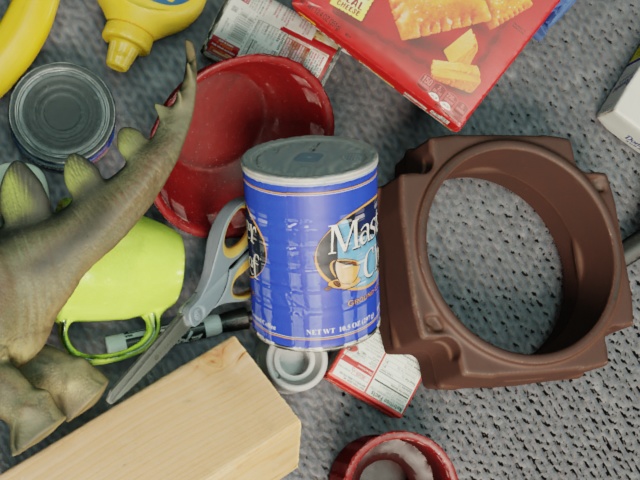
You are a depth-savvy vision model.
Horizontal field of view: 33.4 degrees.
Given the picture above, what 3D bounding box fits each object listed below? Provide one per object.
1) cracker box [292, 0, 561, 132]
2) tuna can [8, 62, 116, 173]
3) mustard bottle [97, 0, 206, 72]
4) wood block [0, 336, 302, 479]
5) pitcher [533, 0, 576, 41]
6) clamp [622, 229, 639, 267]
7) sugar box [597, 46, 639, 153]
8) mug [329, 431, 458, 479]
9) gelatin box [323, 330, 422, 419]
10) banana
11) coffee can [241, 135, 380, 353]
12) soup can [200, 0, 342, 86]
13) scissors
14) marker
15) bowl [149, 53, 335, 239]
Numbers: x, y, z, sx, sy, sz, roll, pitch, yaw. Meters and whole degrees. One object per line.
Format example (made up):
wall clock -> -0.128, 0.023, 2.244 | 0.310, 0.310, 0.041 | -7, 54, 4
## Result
cracker box -> 0.106, -0.215, 0.819 | 0.164, 0.072, 0.214 | 37, 97, -1
tuna can -> -0.206, -0.099, 0.856 | 0.086, 0.034, 0.086 | 2, 82, -12
mustard bottle -> -0.134, -0.227, 0.876 | 0.096, 0.058, 0.191 | 21, 79, -10
wood block -> -0.124, 0.173, 0.785 | 0.205, 0.090, 0.091 | -30, 62, -21
pitcher -> 0.132, -0.294, 0.915 | 0.243, 0.149, 0.145 | 32, 99, -3
clamp -> 0.324, 0.000, 0.939 | 0.120, 0.039, 0.171 | 34, 99, -15
sugar box -> 0.336, -0.157, 0.975 | 0.093, 0.048, 0.176 | 36, 80, -7
mug -> 0.055, 0.209, 0.848 | 0.093, 0.082, 0.117 | -4, 83, -13
gelatin box -> 0.053, 0.093, 0.889 | 0.073, 0.030, 0.089 | 31, 77, -9
banana -> -0.264, -0.145, 0.835 | 0.197, 0.037, 0.069 | -42, 121, -7
coffee can -> -0.005, 0.001, 0.820 | 0.102, 0.103, 0.140 | -8, 113, -13
soup can -> -0.039, -0.160, 0.882 | 0.102, 0.068, 0.068 | 28, 78, -7
scissors -> -0.096, 0.036, 0.815 | 0.201, 0.016, 0.096 | -34, 127, -43
marker -> -0.112, 0.074, 0.861 | 0.121, 0.020, 0.020 | -12, 85, -14
bowl -> -0.071, -0.082, 0.848 | 0.161, 0.055, 0.162 | -17, 129, -22
